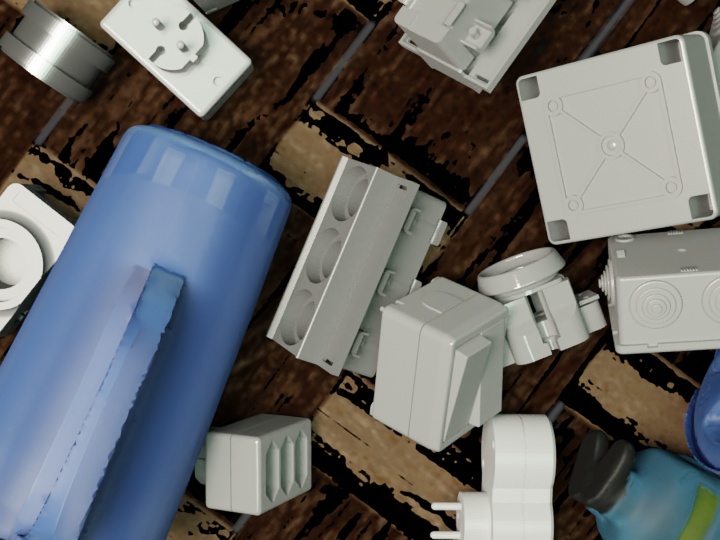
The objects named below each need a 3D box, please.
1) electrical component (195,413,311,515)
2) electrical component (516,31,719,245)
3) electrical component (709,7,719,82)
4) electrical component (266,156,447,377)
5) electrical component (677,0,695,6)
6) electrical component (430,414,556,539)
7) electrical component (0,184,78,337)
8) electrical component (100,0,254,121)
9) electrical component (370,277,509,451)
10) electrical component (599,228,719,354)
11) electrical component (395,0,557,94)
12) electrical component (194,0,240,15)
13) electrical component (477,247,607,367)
[{"bbox_3d":[-0.079,0.118,0.676,0.077,0.066,0.047,2,94,26],"label":"electrical component"},{"bbox_3d":[0.162,-0.078,0.649,0.109,0.056,0.108,-9,96,35],"label":"electrical component"},{"bbox_3d":[0.256,-0.120,0.680,0.100,0.048,0.099,33,92,-4],"label":"electrical component"},{"bbox_3d":[0.000,0.000,0.665,0.063,0.079,0.121,21,93,-33],"label":"electrical component"},{"bbox_3d":[0.199,-0.220,0.672,0.077,0.044,0.079,37,92,-4],"label":"electrical component"},{"bbox_3d":[0.082,0.161,0.688,0.074,0.052,0.138,1,94,-3],"label":"electrical component"},{"bbox_3d":[-0.216,-0.005,0.661,0.050,0.055,0.089,39,91,-5],"label":"electrical component"},{"bbox_3d":[-0.111,-0.137,0.648,0.083,0.075,0.047,42,91,-5],"label":"electrical component"},{"bbox_3d":[0.050,0.063,0.655,0.061,0.062,0.096,25,124,33],"label":"electrical component"},{"bbox_3d":[0.196,0.010,0.654,0.100,0.099,0.048,-4,108,11],"label":"electrical component"},{"bbox_3d":[0.080,-0.179,0.654,0.079,0.063,0.121,37,92,36],"label":"electrical component"},{"bbox_3d":[-0.092,-0.219,0.642,0.057,0.078,0.113,-24,95,2],"label":"electrical component"},{"bbox_3d":[0.108,0.021,0.678,0.078,0.058,0.057,-22,97,-1],"label":"electrical component"}]
